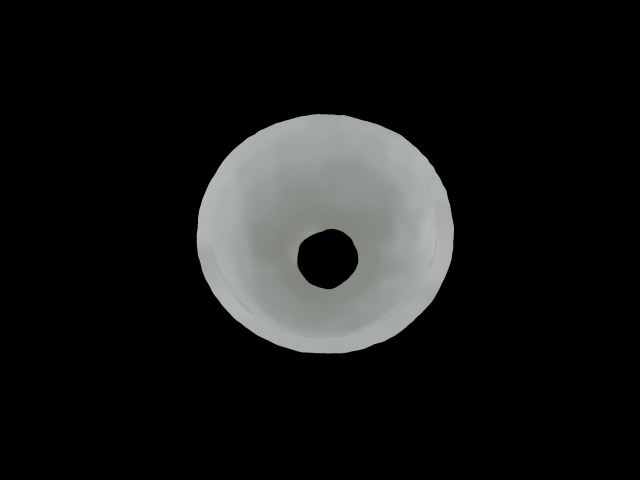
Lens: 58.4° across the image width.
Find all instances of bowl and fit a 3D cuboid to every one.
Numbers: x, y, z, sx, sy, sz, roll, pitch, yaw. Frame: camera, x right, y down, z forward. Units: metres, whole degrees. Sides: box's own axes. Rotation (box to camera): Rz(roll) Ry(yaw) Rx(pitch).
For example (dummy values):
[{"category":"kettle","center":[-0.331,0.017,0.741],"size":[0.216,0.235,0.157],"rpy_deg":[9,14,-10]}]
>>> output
[{"category":"bowl","center":[0.004,0.001,0.400],"size":[0.167,0.075,0.167],"rpy_deg":[0,70,0]}]
